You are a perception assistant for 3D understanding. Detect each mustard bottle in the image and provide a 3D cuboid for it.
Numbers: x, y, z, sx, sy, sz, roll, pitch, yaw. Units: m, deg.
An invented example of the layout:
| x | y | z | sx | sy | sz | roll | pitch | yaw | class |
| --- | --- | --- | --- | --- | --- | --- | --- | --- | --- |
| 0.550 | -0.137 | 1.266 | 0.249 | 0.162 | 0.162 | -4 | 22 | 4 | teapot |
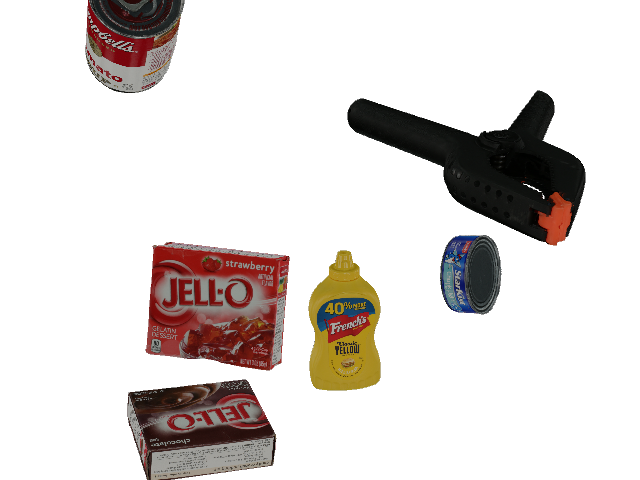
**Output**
| x | y | z | sx | sy | sz | roll | pitch | yaw | class |
| --- | --- | --- | --- | --- | --- | --- | --- | --- | --- |
| 0.033 | 0.105 | 1.436 | 0.096 | 0.192 | 0.058 | -3 | 19 | -6 | mustard bottle |

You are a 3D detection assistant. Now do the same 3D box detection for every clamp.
| x | y | z | sx | sy | sz | roll | pitch | yaw | class |
| --- | --- | --- | --- | --- | --- | --- | --- | --- | --- |
| 0.111 | -0.058 | 0.740 | 0.164 | 0.036 | 0.210 | -2 | 29 | -7 | clamp |

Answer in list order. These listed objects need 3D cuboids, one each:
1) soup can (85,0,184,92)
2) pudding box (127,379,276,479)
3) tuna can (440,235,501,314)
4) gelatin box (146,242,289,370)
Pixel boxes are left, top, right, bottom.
| x | y | z | sx | sy | sz | roll | pitch | yaw | class |
| --- | --- | --- | --- | --- | --- | --- | --- | --- | --- |
| -0.141 | -0.161 | 0.799 | 0.068 | 0.068 | 0.102 | 0 | -16 | -14 | soup can |
| -0.104 | 0.163 | 0.926 | 0.113 | 0.039 | 0.090 | -6 | 26 | -19 | pudding box |
| 0.163 | 0.037 | 1.157 | 0.034 | 0.086 | 0.086 | 1 | 1 | 34 | tuna can |
| -0.068 | 0.042 | 0.699 | 0.089 | 0.073 | 0.030 | 7 | 6 | 14 | gelatin box |
